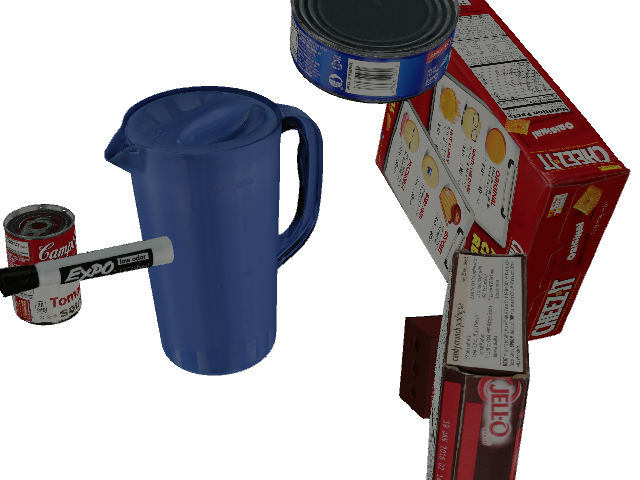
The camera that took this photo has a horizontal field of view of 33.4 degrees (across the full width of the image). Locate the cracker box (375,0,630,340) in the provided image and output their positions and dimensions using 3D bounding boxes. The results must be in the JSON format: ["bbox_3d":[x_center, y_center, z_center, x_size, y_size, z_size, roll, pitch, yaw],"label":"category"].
[{"bbox_3d":[0.121,-0.055,0.781,0.072,0.164,0.214,-12,48,-20],"label":"cracker box"}]

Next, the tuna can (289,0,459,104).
[{"bbox_3d":[0.027,-0.109,0.549,0.086,0.086,0.034,0,-43,-4],"label":"tuna can"}]

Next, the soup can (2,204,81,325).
[{"bbox_3d":[-0.274,0.024,1.057,0.068,0.102,0.068,2,29,-1],"label":"soup can"}]

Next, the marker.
[{"bbox_3d":[-0.157,0.017,0.710,0.120,0.020,0.020,-12,5,-26],"label":"marker"}]

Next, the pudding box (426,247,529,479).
[{"bbox_3d":[0.070,0.066,0.471,0.039,0.090,0.113,6,26,5],"label":"pudding box"}]

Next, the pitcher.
[{"bbox_3d":[-0.086,-0.007,0.945,0.149,0.243,0.144,10,34,18],"label":"pitcher"}]

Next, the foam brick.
[{"bbox_3d":[0.103,0.109,0.925,0.051,0.078,0.053,-3,16,-21],"label":"foam brick"}]
